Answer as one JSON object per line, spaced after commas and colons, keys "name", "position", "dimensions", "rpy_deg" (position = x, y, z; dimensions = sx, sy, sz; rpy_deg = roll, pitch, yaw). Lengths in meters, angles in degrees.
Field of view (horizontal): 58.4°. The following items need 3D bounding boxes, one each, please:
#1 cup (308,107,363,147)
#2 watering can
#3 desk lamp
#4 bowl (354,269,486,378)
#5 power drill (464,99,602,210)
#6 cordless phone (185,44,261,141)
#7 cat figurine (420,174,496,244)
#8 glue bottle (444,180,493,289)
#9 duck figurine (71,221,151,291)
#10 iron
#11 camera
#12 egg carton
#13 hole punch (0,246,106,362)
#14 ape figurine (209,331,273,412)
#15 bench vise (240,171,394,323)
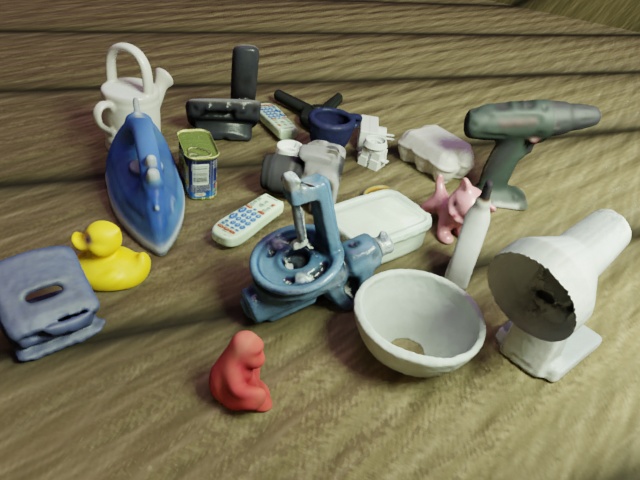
{"name": "cup", "position": [0.028, -0.201, 1.117], "dimensions": [0.118, 0.095, 0.091], "rpy_deg": [-17, 44, -32]}
{"name": "watering can", "position": [-0.335, -0.258, 1.026], "dimensions": [0.101, 0.194, 0.173], "rpy_deg": [10, 36, 1]}
{"name": "desk lamp", "position": [0.294, 0.069, 0.713], "dimensions": [0.204, 0.213, 0.117], "rpy_deg": [-21, 46, -35]}
{"name": "bowl", "position": [0.119, 0.116, 0.726], "dimensions": [0.167, 0.075, 0.167], "rpy_deg": [6, 36, -4]}
{"name": "power drill", "position": [0.366, -0.162, 1.046], "dimensions": [0.229, 0.208, 0.075], "rpy_deg": [7, 36, -4]}
{"name": "cordless phone", "position": [-0.186, -0.294, 1.117], "dimensions": [0.148, 0.185, 0.094], "rpy_deg": [-4, 38, -18]}
{"name": "cat figurine", "position": [0.228, -0.061, 0.954], "dimensions": [0.067, 0.118, 0.127], "rpy_deg": [-11, 41, -25]}
{"name": "glue bottle", "position": [0.224, -0.013, 0.841], "dimensions": [0.037, 0.173, 0.078], "rpy_deg": [17, 37, 10]}
{"name": "duck figurine", "position": [-0.280, 0.015, 0.760], "dimensions": [0.104, 0.086, 0.077], "rpy_deg": [5, 36, -6]}
{"name": "iron", "position": [-0.265, -0.107, 0.882], "dimensions": [0.119, 0.141, 0.257], "rpy_deg": [-8, 40, -22]}
{"name": "camera", "position": [-0.028, -0.125, 0.996], "dimensions": [0.137, 0.101, 0.143], "rpy_deg": [10, 36, 0]}
{"name": "egg carton", "position": [0.233, -0.175, 1.152], "dimensions": [0.107, 0.069, 0.150], "rpy_deg": [-21, 46, -35]}
{"name": "hole punch", "position": [-0.320, 0.071, 0.671], "dimensions": [0.109, 0.091, 0.100], "rpy_deg": [-22, 47, -36]}
{"name": "ape figurine", "position": [-0.083, 0.140, 0.632], "dimensions": [0.076, 0.092, 0.078], "rpy_deg": [11, 36, 2]}
{"name": "bench vise", "position": [-0.001, -0.003, 0.736], "dimensions": [0.208, 0.220, 0.121], "rpy_deg": [-25, 48, -38]}
